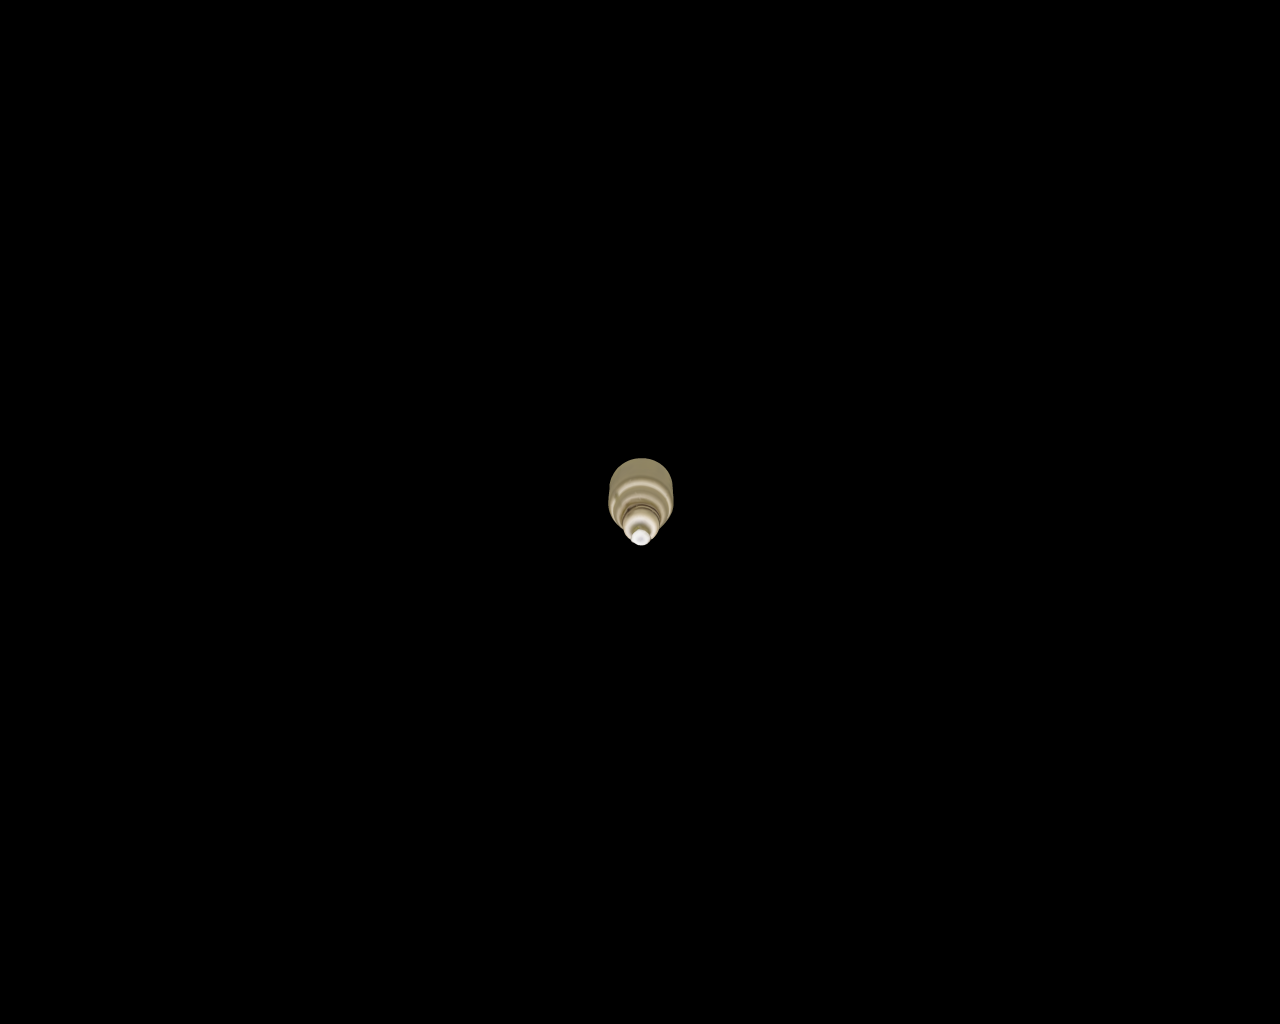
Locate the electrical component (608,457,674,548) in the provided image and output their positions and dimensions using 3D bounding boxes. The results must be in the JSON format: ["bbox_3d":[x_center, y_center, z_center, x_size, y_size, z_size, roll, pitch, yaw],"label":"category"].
[{"bbox_3d":[0.001,-0.003,0.650,0.040,0.040,0.078,0,27,0],"label":"electrical component"}]
